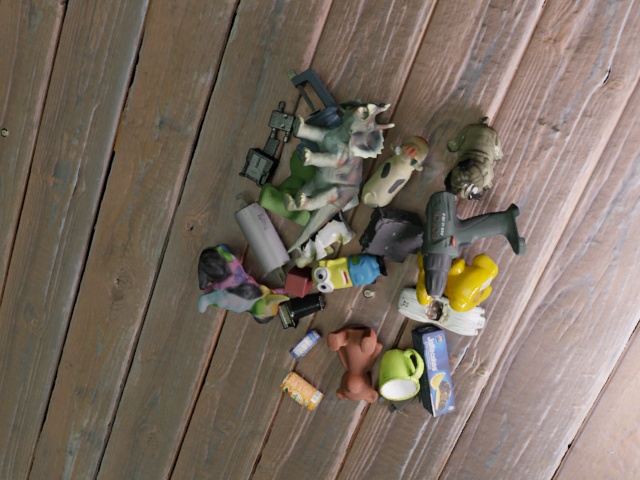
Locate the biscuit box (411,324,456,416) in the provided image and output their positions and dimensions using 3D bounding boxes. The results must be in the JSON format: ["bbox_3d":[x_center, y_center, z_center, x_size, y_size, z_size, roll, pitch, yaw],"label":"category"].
[{"bbox_3d":[0.267,0.304,1.264,0.059,0.063,0.202,-12,97,-12],"label":"biscuit box"}]

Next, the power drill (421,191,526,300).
[{"bbox_3d":[0.317,0.006,1.125,0.207,0.086,0.232,-7,71,15],"label":"power drill"}]

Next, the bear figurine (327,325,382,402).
[{"bbox_3d":[0.082,0.309,1.296,0.120,0.132,0.195,6,95,17],"label":"bear figurine"}]

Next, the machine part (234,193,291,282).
[{"bbox_3d":[-0.143,-0.006,1.332,0.079,0.079,0.243,-27,90,19],"label":"machine part"}]

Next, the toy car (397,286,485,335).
[{"bbox_3d":[0.281,0.163,1.247,0.202,0.056,0.073,16,103,14],"label":"toy car"}]

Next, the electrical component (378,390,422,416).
[{"bbox_3d":[0.201,0.384,1.318,0.078,0.045,0.102,45,107,29],"label":"electrical component"}]

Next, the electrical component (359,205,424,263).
[{"bbox_3d":[0.171,-0.011,1.218,0.134,0.058,0.114,11,129,-16],"label":"electrical component"}]

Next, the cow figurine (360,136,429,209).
[{"bbox_3d":[0.164,-0.150,1.192,0.085,0.127,0.195,42,110,3],"label":"cow figurine"}]

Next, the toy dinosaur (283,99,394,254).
[{"bbox_3d":[0.032,-0.141,1.150,0.192,0.131,0.404,-3,134,-18],"label":"toy dinosaur"}]

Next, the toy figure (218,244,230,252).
[{"bbox_3d":[-0.244,0.087,1.391,0.064,0.058,0.154,-11,100,56],"label":"toy figure"}]

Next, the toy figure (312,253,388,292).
[{"bbox_3d":[0.069,0.077,1.284,0.180,0.089,0.082,-14,82,9],"label":"toy figure"}]

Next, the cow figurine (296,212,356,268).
[{"bbox_3d":[-0.004,-0.003,1.296,0.167,0.068,0.098,-32,90,19],"label":"cow figurine"}]

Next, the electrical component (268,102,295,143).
[{"bbox_3d":[-0.089,-0.284,1.294,0.063,0.021,0.094,16,94,11],"label":"electrical component"}]

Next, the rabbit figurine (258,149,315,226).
[{"bbox_3d":[-0.050,-0.130,1.268,0.159,0.121,0.170,25,90,7],"label":"rabbit figurine"}]

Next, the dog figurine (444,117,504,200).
[{"bbox_3d":[0.320,-0.172,1.109,0.121,0.190,0.172,2,98,16],"label":"dog figurine"}]

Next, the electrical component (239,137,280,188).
[{"bbox_3d":[-0.139,-0.195,1.315,0.075,0.048,0.119,33,108,8],"label":"electrical component"}]

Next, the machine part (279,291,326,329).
[{"bbox_3d":[-0.047,0.172,1.356,0.139,0.039,0.084,-25,83,21],"label":"machine part"}]

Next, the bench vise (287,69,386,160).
[{"bbox_3d":[0.017,-0.293,1.213,0.224,0.129,0.240,-33,90,9],"label":"bench vise"}]

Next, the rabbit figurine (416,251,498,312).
[{"bbox_3d":[0.282,0.082,1.201,0.162,0.121,0.173,-36,60,-15],"label":"rabbit figurine"}]

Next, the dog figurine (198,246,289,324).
[{"bbox_3d":[-0.183,0.110,1.315,0.219,0.108,0.191,1,98,-4],"label":"dog figurine"}]
